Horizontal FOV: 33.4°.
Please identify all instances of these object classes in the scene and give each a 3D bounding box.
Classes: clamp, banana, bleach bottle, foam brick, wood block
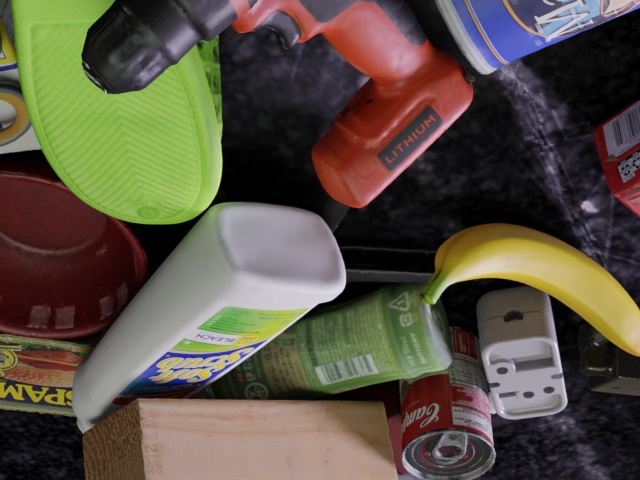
[{"bbox_3d":[-0.005,0.001,0.734,0.172,0.039,0.120,-16,122,18],"label":"clamp"},{"bbox_3d":[0.153,0.029,0.738,0.197,0.069,0.037,14,173,-23],"label":"banana"},{"bbox_3d":[-0.094,0.070,0.733,0.102,0.068,0.251,6,143,-38],"label":"bleach bottle"},{"bbox_3d":[0.064,0.145,0.867,0.051,0.053,0.078,-28,129,27],"label":"foam brick"},{"bbox_3d":[-0.053,0.168,0.760,0.205,0.090,0.091,7,152,-36],"label":"wood block"}]

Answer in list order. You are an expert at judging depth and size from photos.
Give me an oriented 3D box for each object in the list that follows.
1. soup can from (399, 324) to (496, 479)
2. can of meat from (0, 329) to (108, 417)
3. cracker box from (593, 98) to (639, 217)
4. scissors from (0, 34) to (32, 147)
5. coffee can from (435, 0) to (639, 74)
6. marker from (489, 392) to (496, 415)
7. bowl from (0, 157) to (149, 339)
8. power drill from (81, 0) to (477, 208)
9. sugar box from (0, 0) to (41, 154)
[{"bbox_3d":[0.094,0.122,0.806,0.068,0.102,0.068,1,136,1],"label":"soup can"},{"bbox_3d":[-0.209,0.084,0.814,0.102,0.057,0.084,8,133,-7],"label":"can of meat"},{"bbox_3d":[0.302,-0.037,0.657,0.213,0.072,0.164,33,128,-29],"label":"cracker box"},{"bbox_3d":[-0.251,-0.058,0.615,0.202,0.016,0.096,-32,134,17],"label":"scissors"},{"bbox_3d":[0.126,-0.155,0.522,0.140,0.103,0.102,-21,131,22],"label":"coffee can"},{"bbox_3d":[0.126,0.144,0.886,0.020,0.020,0.121,35,127,-29],"label":"marker"},{"bbox_3d":[-0.193,-0.003,0.723,0.162,0.055,0.162,1,136,1],"label":"bowl"},{"bbox_3d":[-0.011,-0.101,0.568,0.184,0.057,0.187,-43,132,-2],"label":"power drill"},{"bbox_3d":[-0.220,-0.125,0.609,0.093,0.048,0.176,-6,138,6],"label":"sugar box"}]
